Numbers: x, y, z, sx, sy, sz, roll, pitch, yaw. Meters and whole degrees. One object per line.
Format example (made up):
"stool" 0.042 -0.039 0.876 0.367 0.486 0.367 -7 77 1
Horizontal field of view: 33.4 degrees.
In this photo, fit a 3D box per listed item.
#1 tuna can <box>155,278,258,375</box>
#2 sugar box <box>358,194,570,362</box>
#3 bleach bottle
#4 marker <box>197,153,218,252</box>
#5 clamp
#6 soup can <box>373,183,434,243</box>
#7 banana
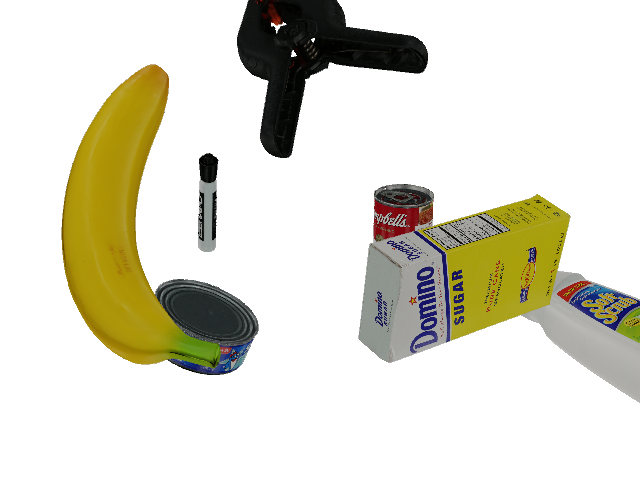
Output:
"tuna can" -0.094 0.068 0.840 0.086 0.034 0.086 20 23 -9
"sugar box" 0.116 0.029 0.850 0.175 0.093 0.048 -18 38 -32
"bleach bottle" 0.267 0.083 1.038 0.102 0.068 0.251 -17 25 -26
"marker" -0.114 -0.038 1.080 0.020 0.121 0.020 4 42 -4
"clamp" -0.001 -0.133 0.727 0.120 0.171 0.039 -22 -44 1
"soup can" 0.093 -0.006 1.220 0.068 0.102 0.068 0 24 0
"banana" -0.101 -0.011 0.556 0.069 0.198 0.037 -8 -33 -10
